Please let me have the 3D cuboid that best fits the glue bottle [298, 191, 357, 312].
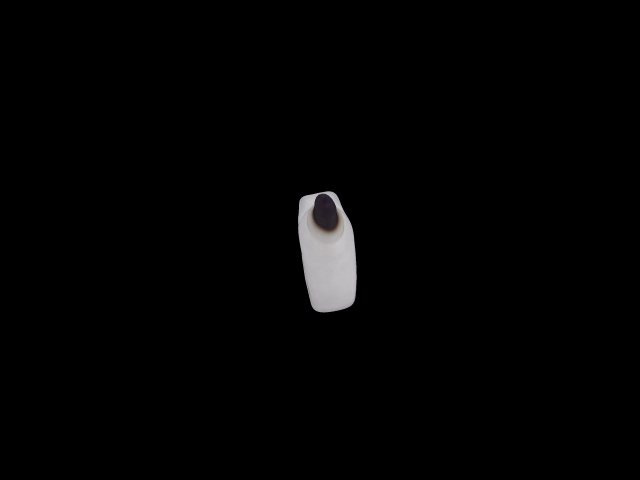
[{"bbox_3d":[0.004,0.001,0.400,0.037,0.173,0.078,-13,74,-3],"label":"glue bottle"}]
